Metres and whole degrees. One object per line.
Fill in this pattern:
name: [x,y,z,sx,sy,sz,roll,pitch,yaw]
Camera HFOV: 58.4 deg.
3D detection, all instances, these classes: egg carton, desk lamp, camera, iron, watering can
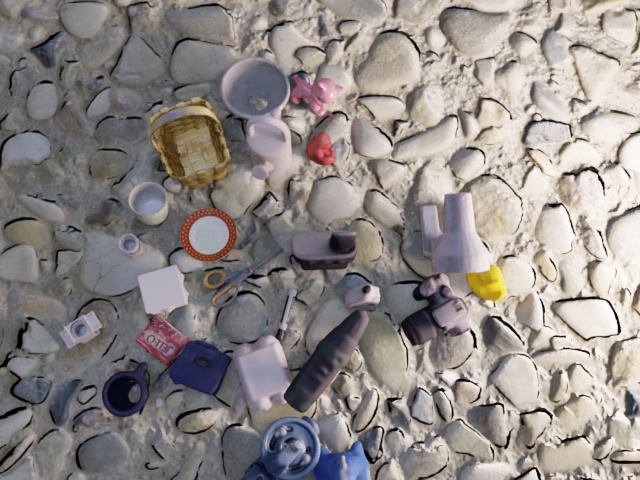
egg carton: [-0.119,0.286,1.231,0.107,0.069,0.150,-20,77,-7]
desk lamp: [0.286,-0.009,1.245,0.118,0.213,0.203,-3,75,-2]
camera: [0.244,0.161,1.258,0.137,0.101,0.143,-26,78,-8]
iron: [0.054,0.541,1.133,0.118,0.141,0.258,-7,76,-3]
watering can: [-0.114,-0.220,1.298,0.101,0.194,0.173,-10,76,-4]

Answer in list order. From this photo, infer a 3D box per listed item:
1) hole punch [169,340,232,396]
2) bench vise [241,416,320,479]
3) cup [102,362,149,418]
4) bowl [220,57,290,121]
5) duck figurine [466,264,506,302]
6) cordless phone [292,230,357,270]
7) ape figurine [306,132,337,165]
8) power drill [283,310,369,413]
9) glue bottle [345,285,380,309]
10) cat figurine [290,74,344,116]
hole punch: [-0.254,0.270,1.220,0.108,0.091,0.101,21,76,4]
bench vise: [-0.075,0.441,1.114,0.121,0.220,0.207,27,76,6]
cup: [-0.390,0.311,1.203,0.091,0.095,0.118,29,77,6]
bowl: [-0.155,-0.354,1.393,0.167,0.075,0.167,0,75,-2]
duck figurine: [0.382,0.087,1.289,0.077,0.086,0.104,-32,78,-9]
cordless phone: [0.011,0.004,1.248,0.147,0.185,0.094,-6,76,-3]
ape figurine: [0.005,-0.223,1.355,0.076,0.092,0.078,8,75,1]
power drill: [0.014,0.247,1.173,0.075,0.208,0.230,36,77,8]
glue bottle: [0.095,0.117,1.227,0.078,0.173,0.037,-3,75,-2]
cat figurine: [-0.009,-0.361,1.377,0.127,0.118,0.067,27,76,5]
